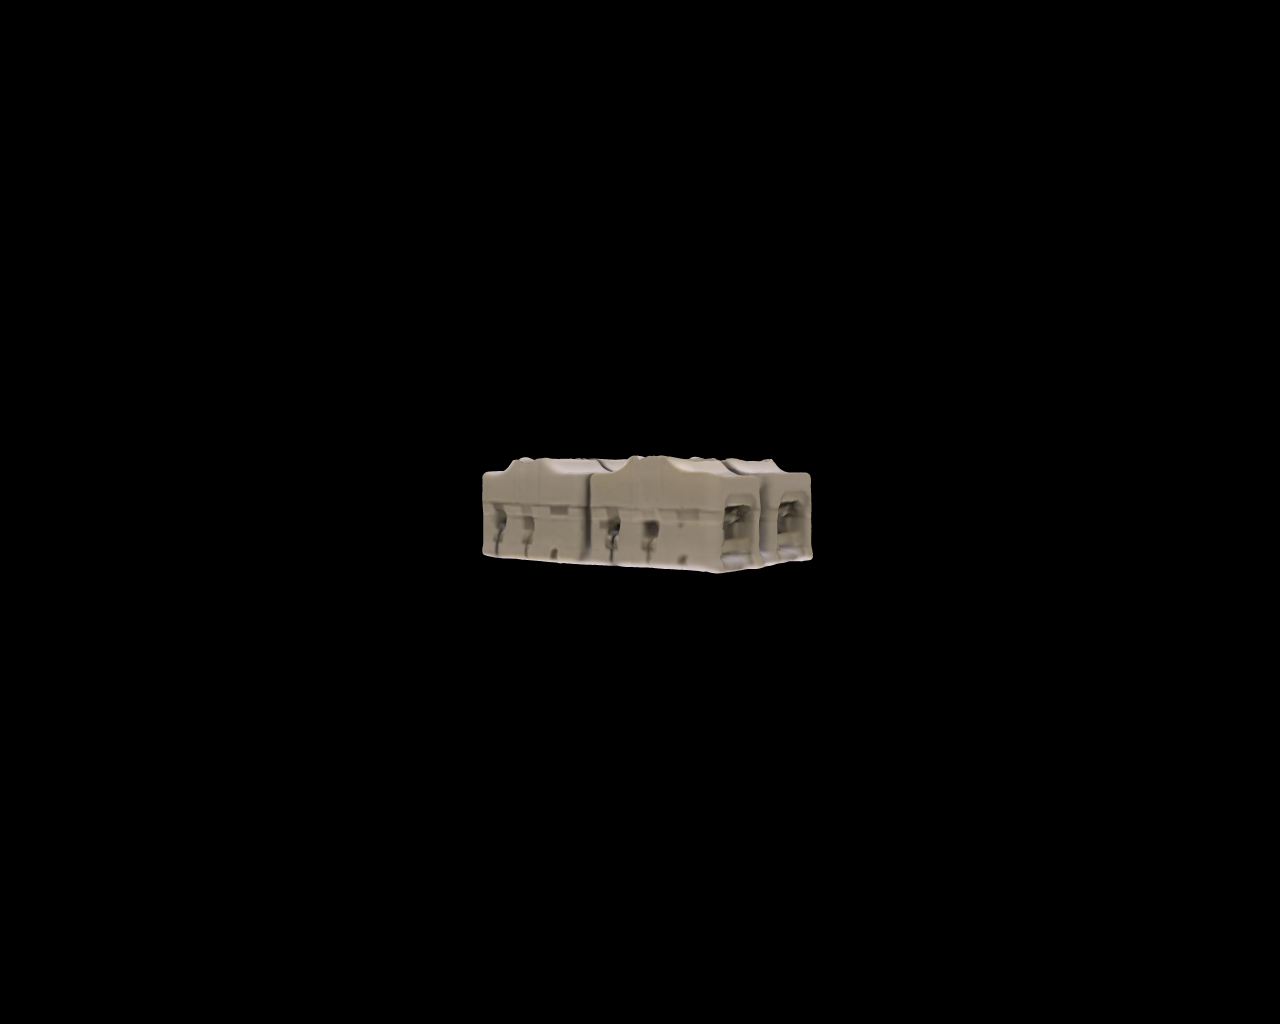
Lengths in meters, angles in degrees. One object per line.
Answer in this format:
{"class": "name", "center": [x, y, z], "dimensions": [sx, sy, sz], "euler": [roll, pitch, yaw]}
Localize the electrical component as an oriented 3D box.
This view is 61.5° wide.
{"class": "electrical component", "center": [0.001, -0.003, 0.650], "dimensions": [0.186, 0.060, 0.105], "euler": [2, 3, 40]}
